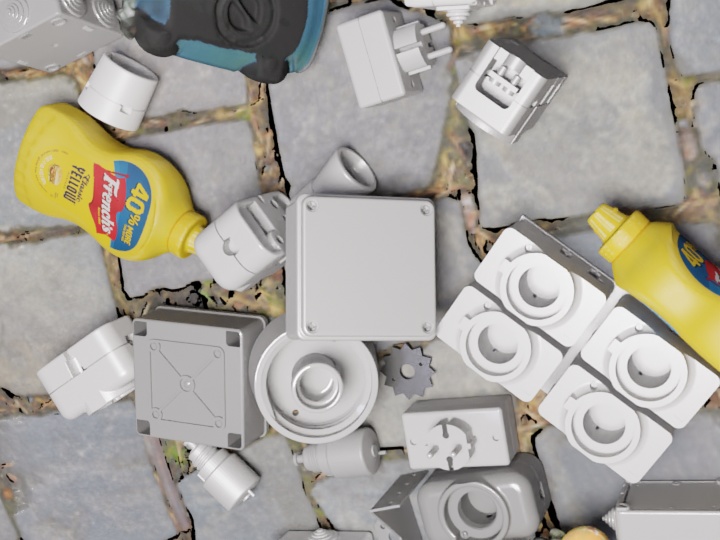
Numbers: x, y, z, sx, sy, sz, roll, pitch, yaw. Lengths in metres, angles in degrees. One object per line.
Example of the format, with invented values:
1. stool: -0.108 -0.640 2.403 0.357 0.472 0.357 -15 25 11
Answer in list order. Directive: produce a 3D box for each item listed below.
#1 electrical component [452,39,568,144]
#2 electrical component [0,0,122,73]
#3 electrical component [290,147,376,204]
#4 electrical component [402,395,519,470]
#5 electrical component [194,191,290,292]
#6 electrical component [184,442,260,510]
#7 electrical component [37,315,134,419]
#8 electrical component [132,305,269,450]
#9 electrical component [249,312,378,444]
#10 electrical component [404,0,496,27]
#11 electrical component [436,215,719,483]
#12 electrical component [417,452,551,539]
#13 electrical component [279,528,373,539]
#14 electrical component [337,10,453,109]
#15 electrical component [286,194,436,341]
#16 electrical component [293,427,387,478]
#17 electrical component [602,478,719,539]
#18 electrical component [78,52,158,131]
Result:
1. electrical component: 0.107 -0.128 0.774 0.050 0.089 0.055 37 111 10
2. electrical component: -0.259 -0.208 0.895 0.100 0.100 0.048 -20 81 23
3. electrical component: -0.024 -0.062 0.866 0.065 0.044 0.044 -40 85 28
4. electrical component: 0.074 0.134 0.847 0.083 0.076 0.047 -7 98 22
5. electrical component: -0.087 -0.022 0.867 0.059 0.095 0.053 -38 86 23
6. electrical component: -0.124 0.177 0.952 0.078 0.040 0.040 42 112 8
7. electrical component: -0.235 0.091 0.970 0.095 0.054 0.059 -33 88 23
8. electrical component: -0.137 0.091 0.930 0.109 0.056 0.108 5 102 20
9. electrical component: -0.036 0.087 0.867 0.108 0.060 0.108 -1 99 -5
10. electrical component: 0.062 -0.226 0.787 0.061 0.062 0.096 2 101 21
11. electrical component: 0.162 0.059 0.807 0.186 0.060 0.105 37 111 11
12. electrical component: 0.098 0.185 0.858 0.095 0.059 0.053 -12 96 23
13. electrical component: -0.030 0.273 0.930 0.100 0.048 0.099 -5 99 22
14. electrical component: 0.032 -0.166 0.819 0.077 0.047 0.065 -14 96 23
15. electrical component: 0.000 0.000 0.822 0.109 0.056 0.108 1 85 -16
16. electrical component: -0.019 0.156 0.907 0.078 0.040 0.040 -10 97 23
17. electrical component: 0.232 0.196 0.807 0.096 0.062 0.061 -5 99 22
18. electrical component: -0.203 -0.152 0.909 0.055 0.055 0.047 34 107 12
